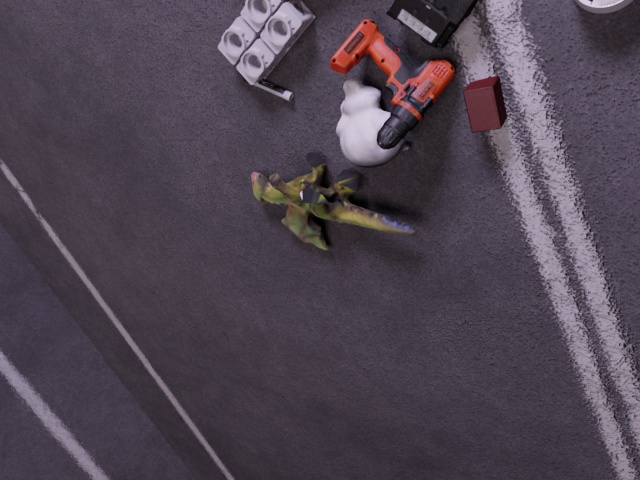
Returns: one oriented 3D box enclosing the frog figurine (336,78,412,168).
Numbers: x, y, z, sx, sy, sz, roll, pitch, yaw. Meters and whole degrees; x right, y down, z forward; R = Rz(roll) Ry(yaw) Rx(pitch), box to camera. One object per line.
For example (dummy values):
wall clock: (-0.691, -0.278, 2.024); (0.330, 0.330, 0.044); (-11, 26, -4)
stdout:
frog figurine: (0.087, -0.220, 0.968); (0.138, 0.124, 0.156); (18, 145, 46)

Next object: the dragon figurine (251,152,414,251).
dragon figurine: (0.004, -0.059, 1.176); (0.412, 0.124, 0.237); (32, 152, 12)
